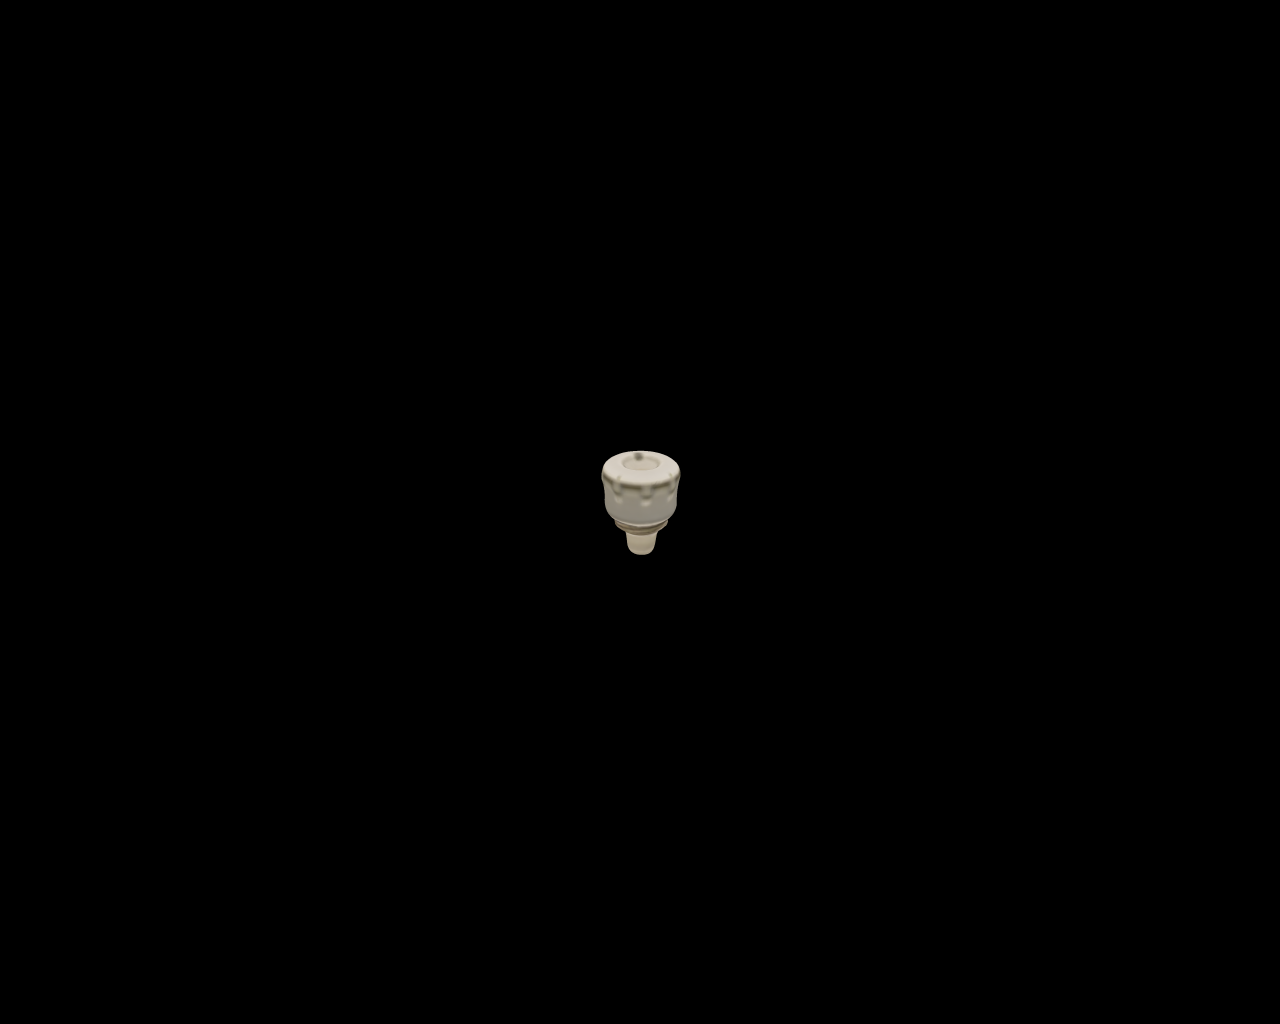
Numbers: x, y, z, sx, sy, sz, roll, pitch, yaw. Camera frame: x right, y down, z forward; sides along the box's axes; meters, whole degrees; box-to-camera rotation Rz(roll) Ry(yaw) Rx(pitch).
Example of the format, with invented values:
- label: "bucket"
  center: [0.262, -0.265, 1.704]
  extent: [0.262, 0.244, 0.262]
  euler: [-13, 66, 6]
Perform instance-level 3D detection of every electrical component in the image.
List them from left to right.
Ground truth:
- label: "electrical component"
  center: [0.001, -0.003, 0.650]
  extent: [0.048, 0.062, 0.048]
  euler: [0, 26, 0]
